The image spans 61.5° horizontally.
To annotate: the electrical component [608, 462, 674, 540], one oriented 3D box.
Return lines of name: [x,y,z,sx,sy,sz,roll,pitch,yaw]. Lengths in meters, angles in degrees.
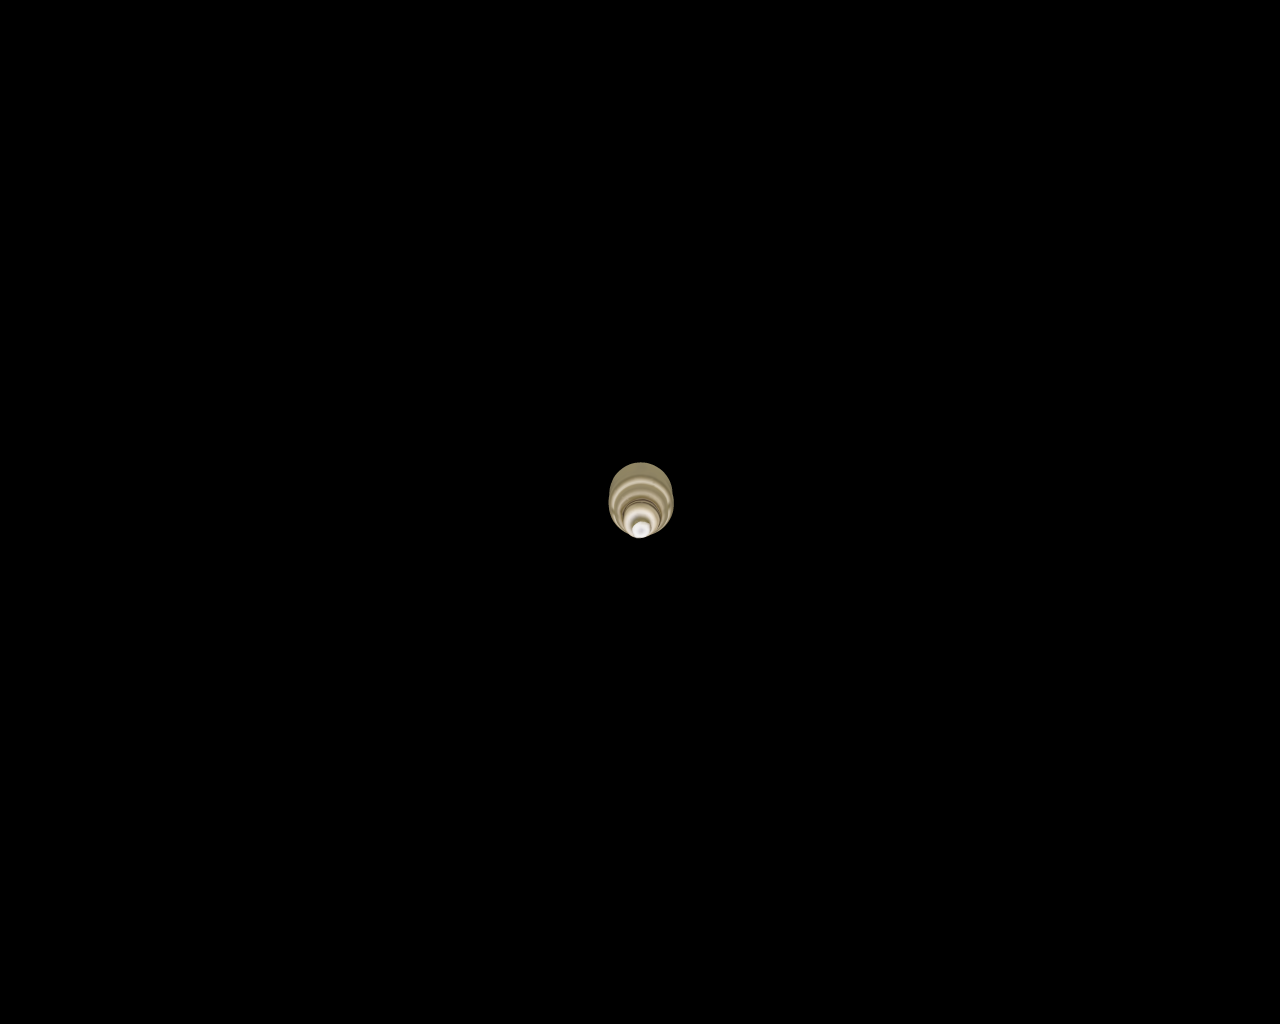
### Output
electrical component: [0.001,-0.003,0.650,0.040,0.040,0.078,0,19,0]
